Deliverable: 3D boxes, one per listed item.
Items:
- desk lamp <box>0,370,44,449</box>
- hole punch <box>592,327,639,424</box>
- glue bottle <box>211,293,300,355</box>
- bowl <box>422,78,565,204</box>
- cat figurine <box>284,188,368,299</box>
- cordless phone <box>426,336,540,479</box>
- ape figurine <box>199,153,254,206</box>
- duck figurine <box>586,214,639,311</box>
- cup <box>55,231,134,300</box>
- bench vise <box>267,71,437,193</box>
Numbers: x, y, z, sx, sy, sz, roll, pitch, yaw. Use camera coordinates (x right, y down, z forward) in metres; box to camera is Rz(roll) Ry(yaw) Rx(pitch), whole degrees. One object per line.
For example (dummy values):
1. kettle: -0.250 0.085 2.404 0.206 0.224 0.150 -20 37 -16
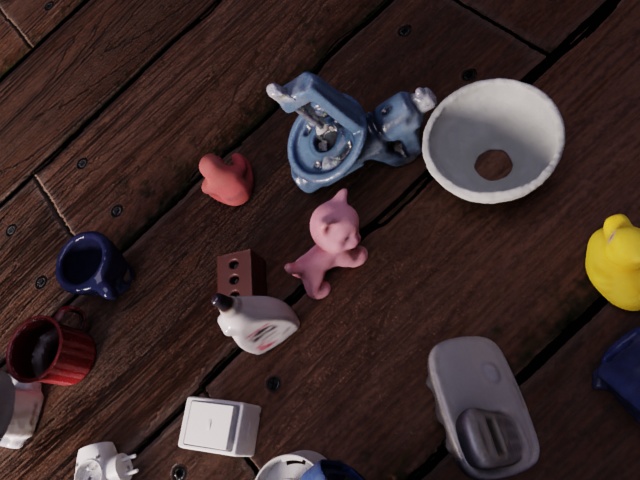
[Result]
1. desk lamp: -0.470 0.222 0.747 0.202 0.214 0.118 4 71 21
2. hole punch: 0.340 0.132 0.566 0.108 0.091 0.101 -41 62 1
3. glue bottle: -0.086 0.093 0.685 0.078 0.173 0.037 -38 62 2
4. bowl: 0.215 -0.112 0.715 0.167 0.075 0.167 -7 68 17
5. cat figurine: 0.007 0.003 0.719 0.128 0.118 0.067 -43 62 -1
6. cordless phone: 0.155 0.160 0.567 0.094 0.185 0.147 -23 64 10
7. ape figurine: -0.140 -0.094 0.823 0.077 0.092 0.076 -26 63 8
8. duck figurine: 0.332 0.020 0.616 0.077 0.086 0.104 -18 65 12
9. cup: -0.306 0.052 0.823 0.092 0.095 0.117 -47 62 -3
10. bench vise: 0.031 -0.159 0.716 0.207 0.220 0.121 -37 62 3
